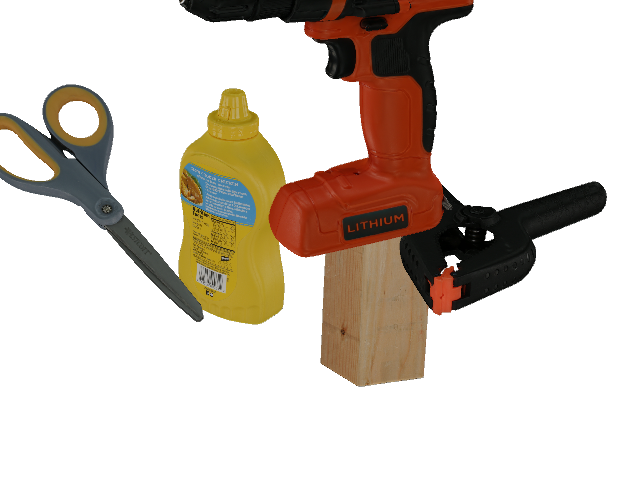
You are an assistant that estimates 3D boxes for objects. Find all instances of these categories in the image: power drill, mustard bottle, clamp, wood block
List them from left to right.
[{"bbox_3d":[-0.073,-0.031,0.875,0.096,0.192,0.058,22,33,32],"label":"mustard bottle"},{"bbox_3d":[0.010,-0.085,0.591,0.184,0.188,0.057,-11,36,-21],"label":"power drill"},{"bbox_3d":[0.062,0.046,1.188,0.090,0.206,0.091,-4,14,-29],"label":"wood block"},{"bbox_3d":[0.105,-0.009,0.780,0.165,0.036,0.209,11,28,25],"label":"clamp"}]

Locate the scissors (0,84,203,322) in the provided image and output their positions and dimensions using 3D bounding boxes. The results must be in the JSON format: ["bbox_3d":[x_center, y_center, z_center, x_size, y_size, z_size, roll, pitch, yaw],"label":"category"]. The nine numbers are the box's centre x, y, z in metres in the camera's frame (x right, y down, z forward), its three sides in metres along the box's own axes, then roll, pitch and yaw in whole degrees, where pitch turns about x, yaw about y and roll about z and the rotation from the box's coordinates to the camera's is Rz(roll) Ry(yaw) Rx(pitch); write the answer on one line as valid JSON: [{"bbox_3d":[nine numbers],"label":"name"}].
[{"bbox_3d":[-0.132,-0.035,0.693,0.202,0.096,0.016,32,-27,12],"label":"scissors"}]
